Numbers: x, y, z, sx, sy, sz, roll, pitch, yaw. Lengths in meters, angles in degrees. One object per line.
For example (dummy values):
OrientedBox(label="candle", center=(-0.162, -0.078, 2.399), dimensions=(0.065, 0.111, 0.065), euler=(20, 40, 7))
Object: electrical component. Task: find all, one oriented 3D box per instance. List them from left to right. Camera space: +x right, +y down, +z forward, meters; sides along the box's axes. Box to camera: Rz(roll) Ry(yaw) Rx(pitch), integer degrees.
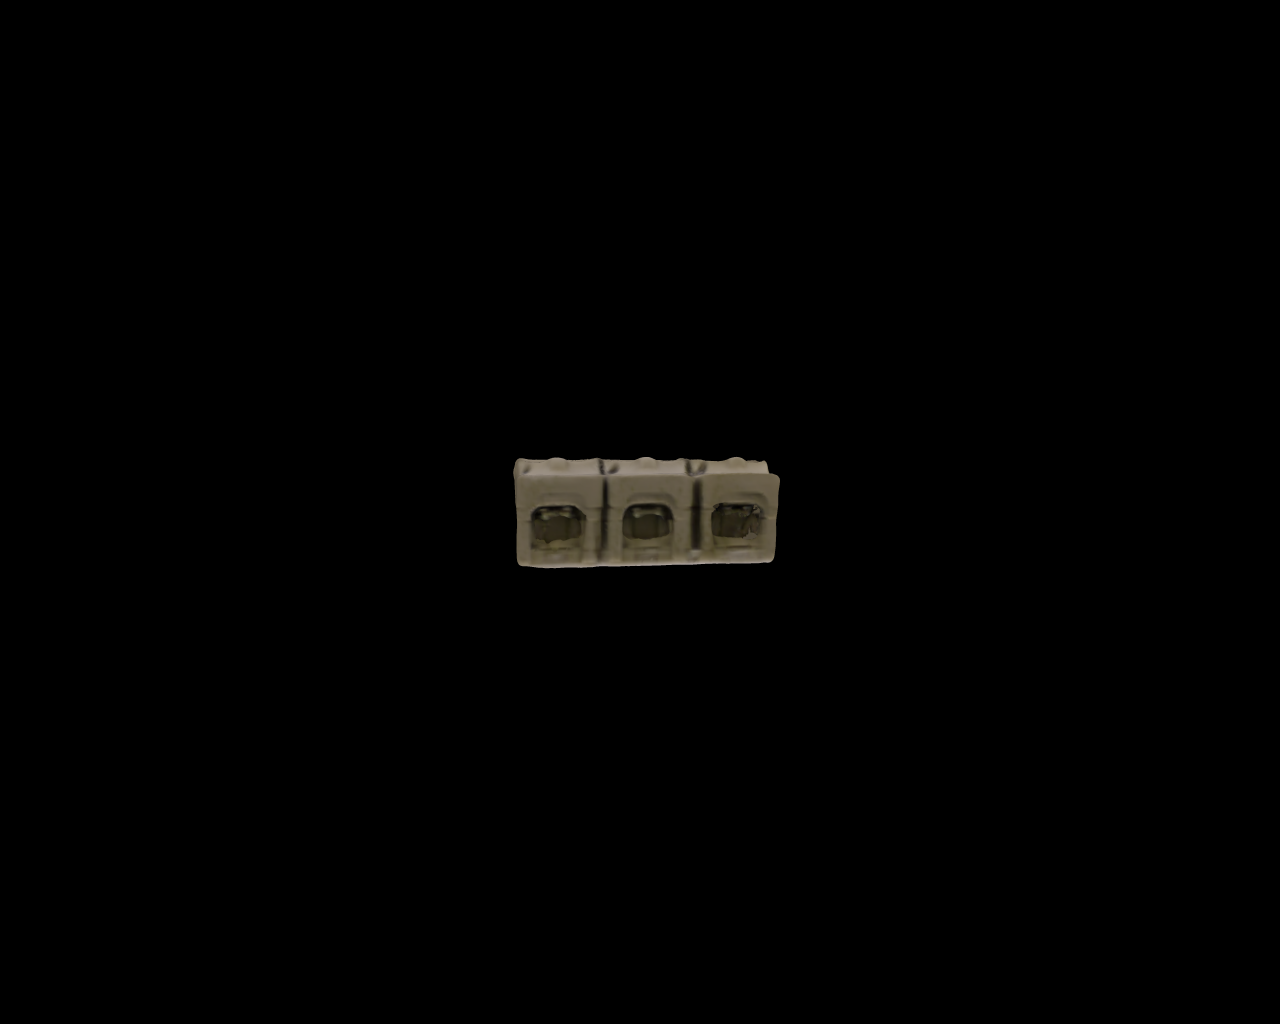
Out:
OrientedBox(label="electrical component", center=(0.001, -0.003, 0.650), dimensions=(0.150, 0.061, 0.089), euler=(0, 4, -7))
